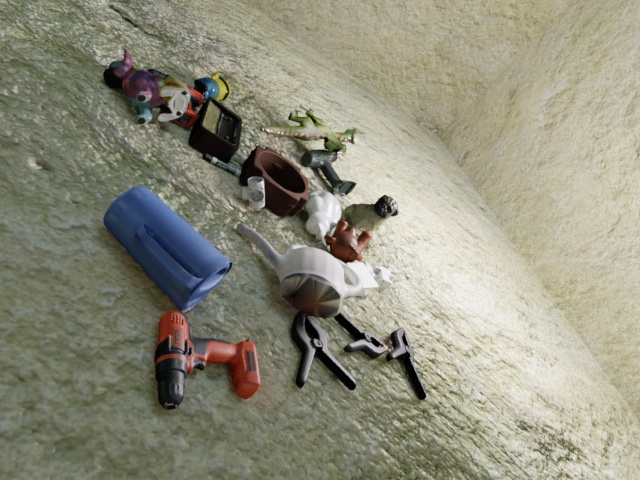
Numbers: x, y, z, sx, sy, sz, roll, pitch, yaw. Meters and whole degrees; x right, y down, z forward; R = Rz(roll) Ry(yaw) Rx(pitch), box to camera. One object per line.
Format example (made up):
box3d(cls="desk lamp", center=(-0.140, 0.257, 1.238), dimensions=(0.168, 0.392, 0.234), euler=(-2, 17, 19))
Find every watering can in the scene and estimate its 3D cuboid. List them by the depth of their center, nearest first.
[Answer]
box3d(cls="watering can", center=(-0.056, 0.071, 1.244), dimensions=(0.347, 0.102, 0.229), euler=(21, 25, -7))

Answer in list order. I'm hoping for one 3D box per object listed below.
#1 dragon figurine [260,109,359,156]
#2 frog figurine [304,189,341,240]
box3d(cls="dragon figurine", center=(-0.005, -0.385, 1.925), dimensions=(0.245, 0.119, 0.415), euler=(35, 37, 29))
box3d(cls="frog figurine", center=(0.005, -0.078, 1.557), dimensions=(0.122, 0.136, 0.162), euler=(-29, 20, 9))
